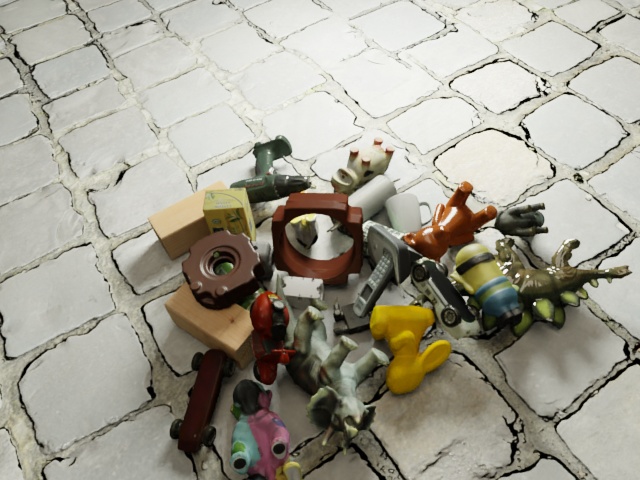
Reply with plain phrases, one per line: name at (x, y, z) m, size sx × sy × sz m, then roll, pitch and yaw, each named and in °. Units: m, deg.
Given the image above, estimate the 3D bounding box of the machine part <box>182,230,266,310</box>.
machine part at (-0.209, 0.059, 1.158) m, size 0.179 × 0.056 × 0.179 m, roll -3°, pitch 53°, yaw 4°

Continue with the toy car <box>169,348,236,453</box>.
toy car at (-0.232, 0.318, 1.074) m, size 0.089 × 0.053 × 0.202 m, roll 6°, pitch 65°, yaw 13°

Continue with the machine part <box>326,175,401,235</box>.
machine part at (0.109, -0.088, 1.347) m, size 0.243 × 0.079 × 0.079 m, roll -38°, pitch 58°, yaw -22°

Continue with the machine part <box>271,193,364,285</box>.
machine part at (-0.002, -0.004, 1.209) m, size 0.202 × 0.200 × 0.087 m, roll 1°, pitch 32°, yaw 6°

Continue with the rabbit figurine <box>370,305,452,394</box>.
rabbit figurine at (0.177, 0.225, 1.093) m, size 0.162 × 0.121 × 0.173 m, roll 5°, pitch 66°, yaw -2°

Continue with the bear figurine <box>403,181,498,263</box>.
bear figurine at (0.295, -0.030, 1.238) m, size 0.196 × 0.132 × 0.120 m, roll -31°, pitch 74°, yaw -38°

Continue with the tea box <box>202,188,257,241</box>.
tea box at (-0.212, -0.042, 1.283) m, size 0.098 × 0.169 × 0.068 m, roll -5°, pitch 52°, yaw 4°

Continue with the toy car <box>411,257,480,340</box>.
toy car at (0.256, 0.116, 1.114) m, size 0.073 × 0.056 × 0.202 m, roll -2°, pitch 47°, yaw -36°

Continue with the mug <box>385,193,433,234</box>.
mug at (0.221, -0.050, 1.311) m, size 0.110 × 0.080 × 0.107 m, roll -5°, pitch 63°, yaw -6°

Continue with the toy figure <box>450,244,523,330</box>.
toy figure at (0.342, 0.088, 1.084) m, size 0.082 × 0.089 × 0.180 m, roll 6°, pitch 41°, yaw -38°

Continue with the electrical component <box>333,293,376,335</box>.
electrical component at (0.074, 0.160, 1.176) m, size 0.102 × 0.045 × 0.078 m, roll -10°, pitch 51°, yaw -2°

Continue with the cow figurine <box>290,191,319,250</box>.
cow figurine at (-0.036, -0.053, 1.335) m, size 0.068 × 0.098 × 0.167 m, roll -11°, pitch 33°, yaw 3°

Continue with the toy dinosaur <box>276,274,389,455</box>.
toy dinosaur at (-0.007, 0.243, 1.072) m, size 0.405 × 0.131 × 0.192 m, roll 38°, pitch 99°, yaw 46°

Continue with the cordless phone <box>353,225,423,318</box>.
cordless phone at (0.119, 0.071, 1.153) m, size 0.184 × 0.088 × 0.147 m, roll -57°, pitch 28°, yaw 7°

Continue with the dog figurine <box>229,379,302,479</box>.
dog figurine at (-0.110, 0.369, 1.004) m, size 0.108 × 0.191 × 0.219 m, roll -21°, pitch 19°, yaw -7°

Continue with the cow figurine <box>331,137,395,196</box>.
cow figurine at (0.103, -0.178, 1.404) m, size 0.195 × 0.127 × 0.086 m, roll -31°, pitch 55°, yaw -35°

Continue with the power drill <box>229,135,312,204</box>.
power drill at (-0.120, -0.181, 1.420) m, size 0.232 × 0.085 × 0.207 m, roll -13°, pitch 51°, yaw 19°

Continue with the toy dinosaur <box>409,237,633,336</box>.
toy dinosaur at (0.413, 0.099, 1.157) m, size 0.472 × 0.105 × 0.198 m, roll -5°, pitch 55°, yaw 15°

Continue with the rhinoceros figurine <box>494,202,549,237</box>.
rhinoceros figurine at (0.458, -0.040, 1.227) m, size 0.112 × 0.190 × 0.073 m, roll -14°, pitch 86°, yaw 36°

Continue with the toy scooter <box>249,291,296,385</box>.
toy scooter at (-0.090, 0.188, 1.041) m, size 0.075 × 0.135 × 0.184 m, roll 5°, pitch 78°, yaw -23°
